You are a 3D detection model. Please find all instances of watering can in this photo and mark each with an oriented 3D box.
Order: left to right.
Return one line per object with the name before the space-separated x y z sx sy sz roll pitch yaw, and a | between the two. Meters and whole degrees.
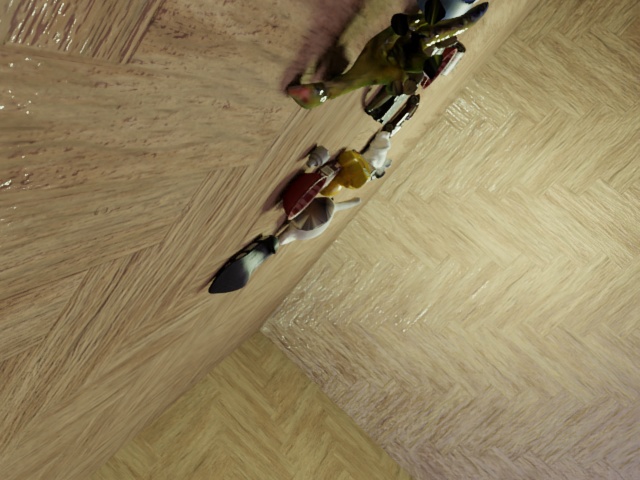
watering can | 0.005 -0.088 1.744 0.350 0.105 0.221 -30 -9 -13

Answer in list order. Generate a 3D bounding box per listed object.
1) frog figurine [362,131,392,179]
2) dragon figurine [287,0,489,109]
frog figurine | 0.206 -0.330 1.917 0.139 0.156 0.124 -36 43 -24
dragon figurine | 0.113 -0.331 0.940 0.416 0.121 0.242 -34 20 -33
